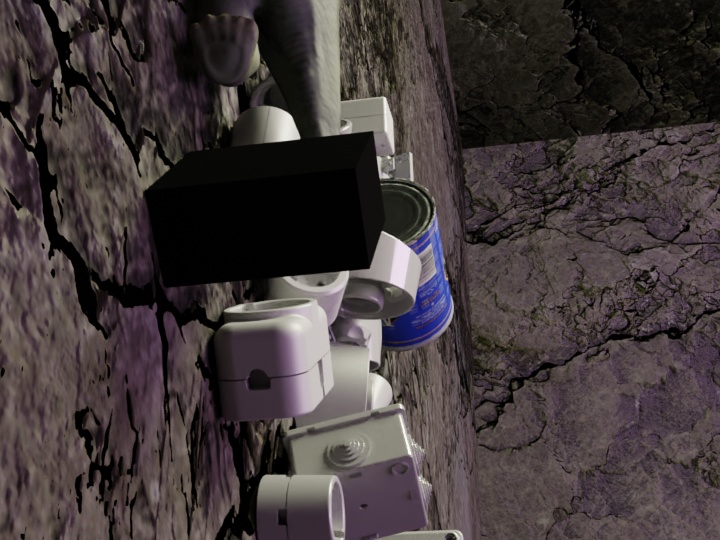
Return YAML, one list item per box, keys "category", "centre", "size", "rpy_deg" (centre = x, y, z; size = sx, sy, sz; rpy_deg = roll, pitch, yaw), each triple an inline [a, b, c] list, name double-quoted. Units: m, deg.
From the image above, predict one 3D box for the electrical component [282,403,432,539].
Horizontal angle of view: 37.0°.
- category: "electrical component"
  centre: [-0.001, 0.150, 0.764]
  size: [0.048, 0.100, 0.099]
  rpy_deg: [-105, -179, -49]

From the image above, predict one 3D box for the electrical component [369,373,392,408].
- category: "electrical component"
  centre: [0.003, 0.130, 0.988]
  size: [0.065, 0.044, 0.044]
  rpy_deg: [-70, 154, -59]

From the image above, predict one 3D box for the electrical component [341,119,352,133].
- category: "electrical component"
  centre: [-0.025, -0.097, 0.920]
  size: [0.045, 0.045, 0.055]
  rpy_deg: [-75, 159, -65]

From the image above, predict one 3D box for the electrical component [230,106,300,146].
- category: "electrical component"
  centre: [-0.062, -0.060, 0.668]
  size: [0.081, 0.043, 0.043]
  rpy_deg: [-86, 167, -44]

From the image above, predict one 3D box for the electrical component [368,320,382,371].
- category: "electrical component"
  centre: [-0.001, 0.057, 0.988]
  size: [0.079, 0.043, 0.077]
  rpy_deg: [64, 23, -66]

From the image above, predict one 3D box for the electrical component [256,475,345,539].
- category: "electrical component"
  centre: [-0.037, 0.158, 0.689]
  size: [0.055, 0.047, 0.055]
  rpy_deg: [-5, 90, -81]

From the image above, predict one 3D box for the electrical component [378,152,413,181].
- category: "electrical component"
  centre: [0.010, -0.093, 1.073]
  size: [0.064, 0.081, 0.042]
  rpy_deg: [31, 51, -51]

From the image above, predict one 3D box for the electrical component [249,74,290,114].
- category: "electrical component"
  centre: [-0.054, -0.124, 0.773]
  size: [0.065, 0.044, 0.044]
  rpy_deg: [-86, 168, -67]

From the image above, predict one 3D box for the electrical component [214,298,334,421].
- category: "electrical component"
  centre: [-0.051, 0.050, 0.644]
  size: [0.095, 0.054, 0.059]
  rpy_deg: [-33, 118, -80]

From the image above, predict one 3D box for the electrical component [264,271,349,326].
- category: "electrical component"
  centre: [-0.038, -0.008, 0.771]
  size: [0.138, 0.052, 0.073]
  rpy_deg: [-86, -171, -46]

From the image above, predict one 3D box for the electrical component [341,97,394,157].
- category: "electrical component"
  centre: [-0.003, -0.114, 1.001]
  size: [0.047, 0.066, 0.076]
  rpy_deg: [63, 24, -67]

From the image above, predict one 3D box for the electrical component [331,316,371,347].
- category: "electrical component"
  centre: [-0.012, 0.037, 0.930]
  size: [0.043, 0.043, 0.062]
  rpy_deg: [67, 19, -63]

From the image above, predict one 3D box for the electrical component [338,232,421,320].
- category: "electrical component"
  centre: [0.000, 0.000, 0.872]
  size: [0.099, 0.099, 0.064]
  rpy_deg: [67, 26, -63]

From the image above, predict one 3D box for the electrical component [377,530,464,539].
- category: "electrical component"
  centre: [0.032, 0.271, 0.870]
  size: [0.056, 0.109, 0.108]
  rpy_deg: [75, 13, -58]

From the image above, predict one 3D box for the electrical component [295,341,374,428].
- category: "electrical component"
  centre: [-0.022, 0.103, 0.843]
  size: [0.099, 0.064, 0.099]
  rpy_deg: [-175, -90, -89]
